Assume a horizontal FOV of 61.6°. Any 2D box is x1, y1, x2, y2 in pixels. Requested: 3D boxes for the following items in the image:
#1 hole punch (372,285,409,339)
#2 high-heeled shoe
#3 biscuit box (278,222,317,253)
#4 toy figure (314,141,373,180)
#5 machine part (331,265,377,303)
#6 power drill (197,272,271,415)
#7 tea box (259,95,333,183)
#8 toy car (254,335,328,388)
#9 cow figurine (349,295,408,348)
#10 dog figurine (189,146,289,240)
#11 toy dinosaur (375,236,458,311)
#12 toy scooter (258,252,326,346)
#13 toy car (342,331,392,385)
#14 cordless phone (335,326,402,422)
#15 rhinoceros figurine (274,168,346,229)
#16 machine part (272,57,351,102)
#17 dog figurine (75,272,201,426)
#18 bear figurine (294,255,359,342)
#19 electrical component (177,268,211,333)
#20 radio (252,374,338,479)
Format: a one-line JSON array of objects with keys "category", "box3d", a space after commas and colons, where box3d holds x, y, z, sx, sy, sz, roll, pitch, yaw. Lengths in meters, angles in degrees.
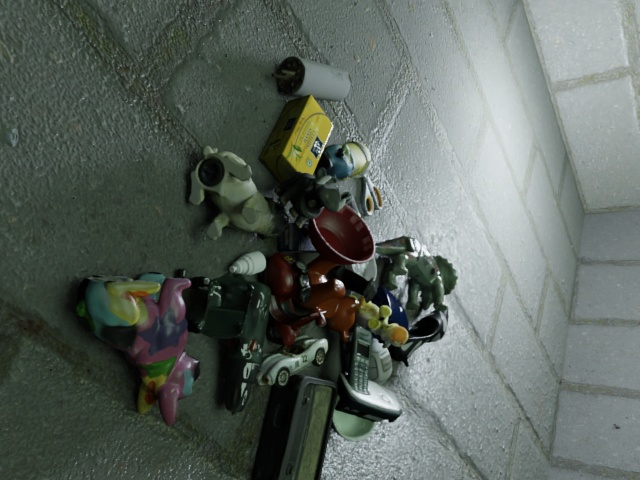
[{"category": "hole punch", "box3d": [0.170, 0.181, 1.349, 0.142, 0.092, 0.116, 40, 54, -40]}, {"category": "high-heeled shoe", "box3d": [0.270, 0.236, 1.462, 0.249, 0.086, 0.145, -50, 137, -26]}, {"category": "biscuit box", "box3d": [-0.002, -0.003, 1.156, 0.202, 0.059, 0.062, 2, 86, -53]}, {"category": "toy figure", "box3d": [0.054, -0.183, 1.228, 0.180, 0.082, 0.089, -8, 97, -50]}, {"category": "machine part", "box3d": [0.073, 0.096, 1.190, 0.039, 0.139, 0.084, -28, 114, -25]}, {"category": "power drill", "box3d": [-0.137, 0.162, 0.906, 0.207, 0.086, 0.232, 69, 28, -59]}, {"category": "tea box", "box3d": [-0.046, -0.203, 1.108, 0.098, 0.068, 0.169, 46, 53, -40]}, {"category": "toy car", "box3d": [-0.062, 0.235, 1.052, 0.201, 0.074, 0.056, -14, 103, -52]}, {"category": "cow figurine", "box3d": [0.133, 0.193, 1.239, 0.068, 0.167, 0.098, -34, 147, -17]}, {"category": "dog figurine", "box3d": [-0.138, -0.083, 0.976, 0.190, 0.121, 0.172, -10, 89, -72]}, {"category": "toy dinosaur", "box3d": [0.251, 0.066, 1.445, 0.404, 0.131, 0.192, 48, 40, -34]}, {"category": "toy scooter", "box3d": [-0.048, 0.113, 1.029, 0.075, 0.135, 0.183, -7, 92, -51]}, {"category": "toy car", "box3d": [0.118, 0.288, 1.261, 0.109, 0.103, 0.161, -12, 99, -53]}, {"category": "cordless phone", "box3d": [0.111, 0.292, 1.172, 0.146, 0.089, 0.184, 24, 57, -23]}, {"category": "rhinoceros figurine", "box3d": [-0.016, -0.080, 0.978, 0.112, 0.190, 0.073, -35, 110, -6]}, {"category": "machine part", "box3d": [-0.010, -0.343, 1.155, 0.243, 0.079, 0.079, -8, 94, -52]}, {"category": "dog figurine", "box3d": [-0.257, 0.159, 0.780, 0.191, 0.109, 0.219, 0, 90, -53]}, {"category": "bear figurine", "box3d": [0.033, 0.127, 1.141, 0.195, 0.132, 0.120, 39, 31, -37]}, {"category": "electrical component", "box3d": [-0.207, 0.103, 0.895, 0.078, 0.045, 0.102, 26, 67, -51]}, {"category": "radio", "box3d": [-0.046, 0.382, 1.062, 0.131, 0.073, 0.229, 34, 61, -47]}]
